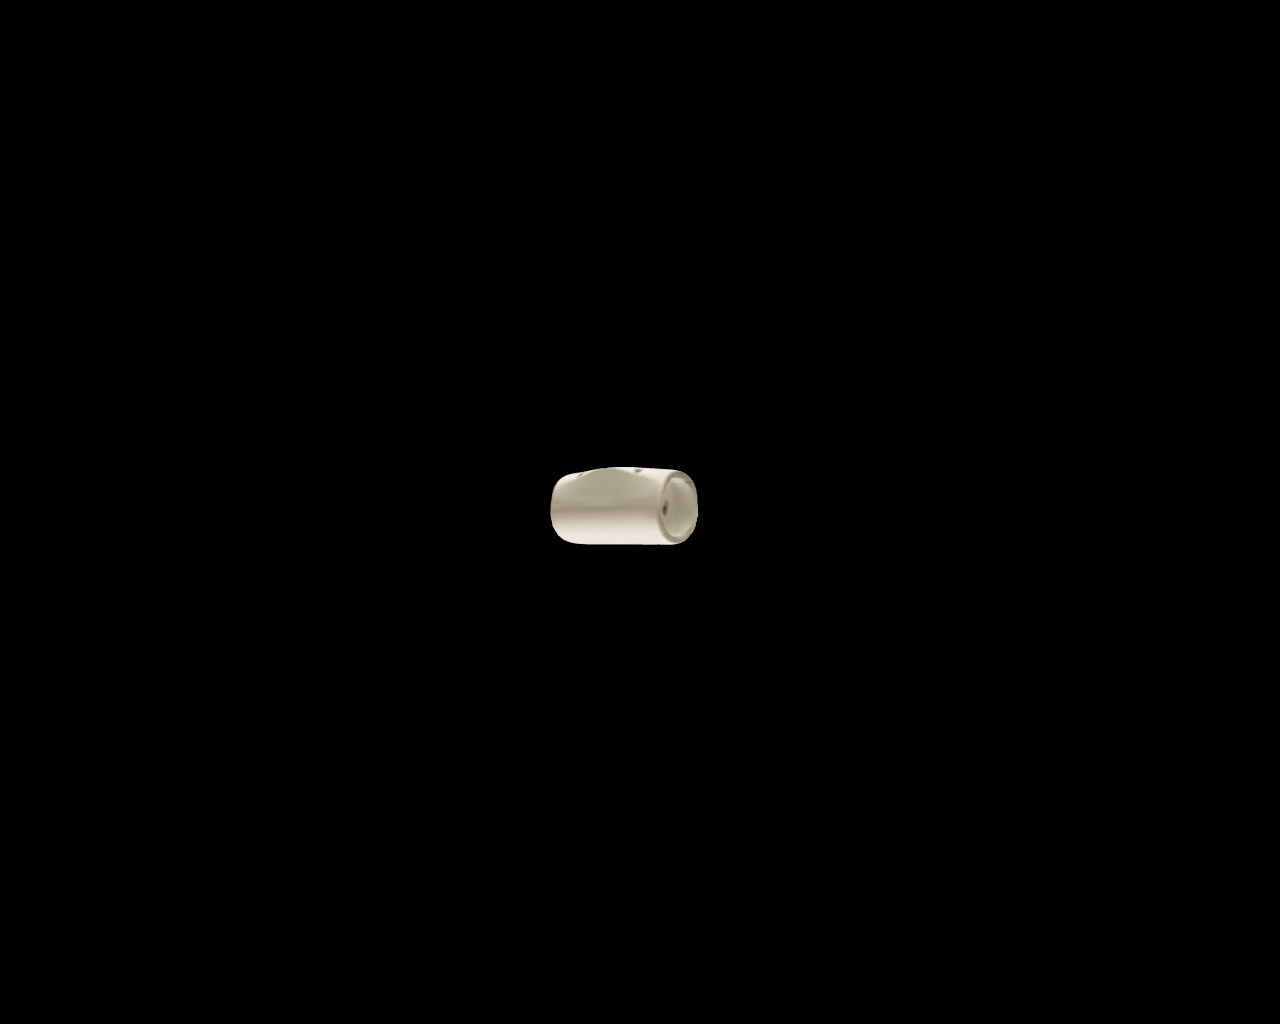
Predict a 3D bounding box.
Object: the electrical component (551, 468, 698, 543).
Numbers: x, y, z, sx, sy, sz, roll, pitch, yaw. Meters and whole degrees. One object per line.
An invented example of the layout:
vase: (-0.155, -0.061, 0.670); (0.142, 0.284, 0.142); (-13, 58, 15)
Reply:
electrical component: (0.001, -0.003, 0.650); (0.077, 0.043, 0.079); (-1, -2, 34)
